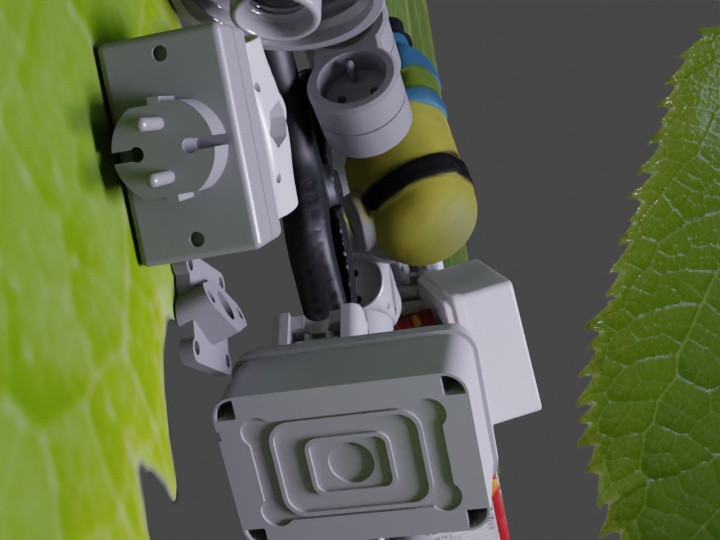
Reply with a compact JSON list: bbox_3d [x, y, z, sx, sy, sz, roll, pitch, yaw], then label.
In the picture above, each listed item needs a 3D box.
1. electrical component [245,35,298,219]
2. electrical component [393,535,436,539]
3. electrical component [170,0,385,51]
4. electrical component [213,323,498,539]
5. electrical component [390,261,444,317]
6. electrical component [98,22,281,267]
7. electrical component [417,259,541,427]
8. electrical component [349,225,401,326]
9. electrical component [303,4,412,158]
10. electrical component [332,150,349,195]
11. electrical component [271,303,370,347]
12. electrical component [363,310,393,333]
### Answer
[{"bbox_3d":[-0.055,-0.067,0.491,0.079,0.043,0.077,-75,155,-68],"label":"electrical component"},{"bbox_3d":[0.035,0.195,0.682,0.079,0.077,0.043,-87,164,-54],"label":"electrical component"},{"bbox_3d":[-0.037,-0.140,0.488,0.108,0.108,0.060,58,31,-68],"label":"electrical component"},{"bbox_3d":[0.000,0.072,0.478,0.057,0.113,0.078,-67,147,-68],"label":"electrical component"},{"bbox_3d":[0.047,0.041,0.952,0.089,0.062,0.150,-60,140,-76],"label":"electrical component"},{"bbox_3d":[-0.066,-0.044,0.390,0.075,0.047,0.083,-50,131,-78],"label":"electrical component"},{"bbox_3d":[0.093,0.056,0.854,0.108,0.056,0.108,-130,-156,-77],"label":"electrical component"},{"bbox_3d":[0.000,0.000,0.764,0.077,0.043,0.079,53,29,-71],"label":"electrical component"},{"bbox_3d":[-0.001,-0.119,0.638,0.073,0.052,0.138,66,11,-53],"label":"electrical component"},{"bbox_3d":[0.011,-0.092,0.838,0.108,0.060,0.108,31,52,-49],"label":"electrical component"},{"bbox_3d":[-0.014,0.070,0.586,0.089,0.050,0.055,71,13,-46],"label":"electrical component"},{"bbox_3d":[0.003,0.072,0.709,0.043,0.043,0.081,66,18,-58],"label":"electrical component"}]
